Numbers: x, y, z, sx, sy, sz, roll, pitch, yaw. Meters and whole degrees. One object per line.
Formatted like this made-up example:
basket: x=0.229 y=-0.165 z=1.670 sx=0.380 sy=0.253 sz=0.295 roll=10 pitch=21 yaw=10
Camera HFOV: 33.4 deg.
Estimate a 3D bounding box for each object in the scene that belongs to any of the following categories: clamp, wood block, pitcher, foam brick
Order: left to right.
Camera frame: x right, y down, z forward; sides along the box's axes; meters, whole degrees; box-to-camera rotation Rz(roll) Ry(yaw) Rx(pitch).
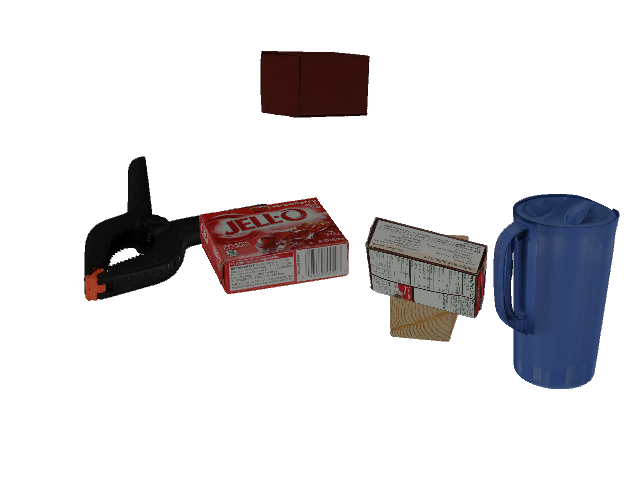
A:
clamp: x=-0.169 y=-0.012 z=1.036 sx=0.165 sy=0.036 sz=0.209 roll=25 pitch=40 yaw=23
foam brick: x=-0.004 y=-0.130 z=0.888 sx=0.078 sy=0.051 sz=0.053 roll=-7 pitch=16 yaw=-39
wood block: x=0.169 y=0.067 z=1.629 sx=0.091 sy=0.090 sz=0.206 roll=4 pitch=22 yaw=13
pitcher: x=0.305 y=0.069 z=1.399 sx=0.149 sy=0.243 sz=0.145 roll=5 pitch=21 yaw=14

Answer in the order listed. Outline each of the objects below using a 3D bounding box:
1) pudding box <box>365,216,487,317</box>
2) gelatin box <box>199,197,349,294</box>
pudding box: x=0.102 y=0.027 z=1.027 sx=0.113 sy=0.039 sz=0.090 roll=13 pitch=-29 yaw=14
gelatin box: x=-0.033 y=0.002 z=0.734 sx=0.089 sy=0.030 sz=0.073 roll=-8 pitch=28 yaw=-15
